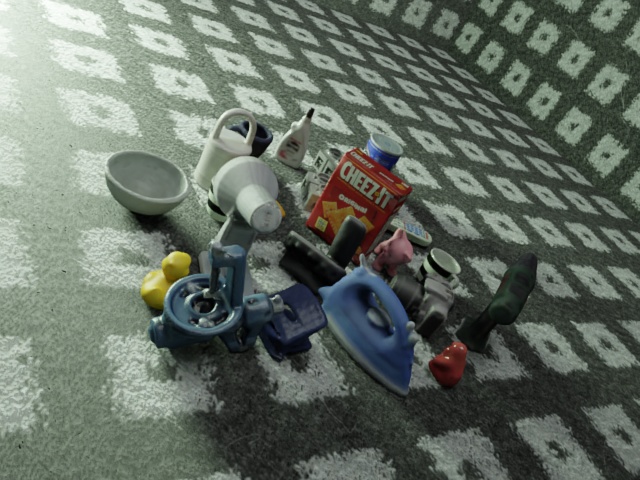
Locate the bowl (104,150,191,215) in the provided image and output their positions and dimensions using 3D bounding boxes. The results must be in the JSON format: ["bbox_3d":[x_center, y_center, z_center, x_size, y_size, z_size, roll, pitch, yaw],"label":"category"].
[{"bbox_3d":[-0.345,-0.101,1.127,0.168,0.074,0.167,21,33,-14],"label":"bowl"}]

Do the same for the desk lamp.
[{"bbox_3d":[-0.140,-0.021,1.053,0.118,0.213,0.203,11,37,-28],"label":"desk lamp"}]

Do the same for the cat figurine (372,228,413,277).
[{"bbox_3d":[0.179,0.021,1.343,0.067,0.117,0.128,25,32,-9],"label":"cat figurine"}]

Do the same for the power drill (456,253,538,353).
[{"bbox_3d":[0.395,0.142,1.266,0.075,0.208,0.230,35,32,9],"label":"power drill"}]

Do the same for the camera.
[{"bbox_3d":[0.221,0.118,1.259,0.137,0.100,0.143,30,32,-1],"label":"camera"}]

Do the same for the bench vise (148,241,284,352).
[{"bbox_3d":[-0.147,0.080,0.901,0.208,0.219,0.121,-14,52,-48],"label":"bench vise"}]

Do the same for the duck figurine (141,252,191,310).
[{"bbox_3d":[-0.252,0.061,0.968,0.077,0.086,0.105,31,32,2],"label":"duck figurine"}]

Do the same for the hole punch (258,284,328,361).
[{"bbox_3d":[-0.054,0.141,1.012,0.101,0.091,0.108,-4,45,-42],"label":"hole punch"}]

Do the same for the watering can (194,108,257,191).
[{"bbox_3d":[-0.198,-0.200,1.271,0.101,0.194,0.172,-14,53,-48],"label":"watering can"}]

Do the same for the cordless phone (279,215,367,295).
[{"bbox_3d":[0.011,0.004,1.166,0.147,0.185,0.094,35,32,8],"label":"cordless phone"}]

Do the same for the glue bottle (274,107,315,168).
[{"bbox_3d":[-0.056,-0.276,1.513,0.078,0.173,0.037,26,32,-7],"label":"glue bottle"}]

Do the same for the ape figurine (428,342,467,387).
[{"bbox_3d":[0.260,0.238,1.133,0.078,0.092,0.076,14,35,-24],"label":"ape figurine"}]

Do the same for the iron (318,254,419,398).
[{"bbox_3d":[0.115,0.154,1.084,0.119,0.141,0.257,-8,48,-45],"label":"iron"}]

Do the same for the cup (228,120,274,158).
[{"bbox_3d":[-0.185,-0.239,1.430,0.118,0.095,0.091,6,39,-34],"label":"cup"}]
